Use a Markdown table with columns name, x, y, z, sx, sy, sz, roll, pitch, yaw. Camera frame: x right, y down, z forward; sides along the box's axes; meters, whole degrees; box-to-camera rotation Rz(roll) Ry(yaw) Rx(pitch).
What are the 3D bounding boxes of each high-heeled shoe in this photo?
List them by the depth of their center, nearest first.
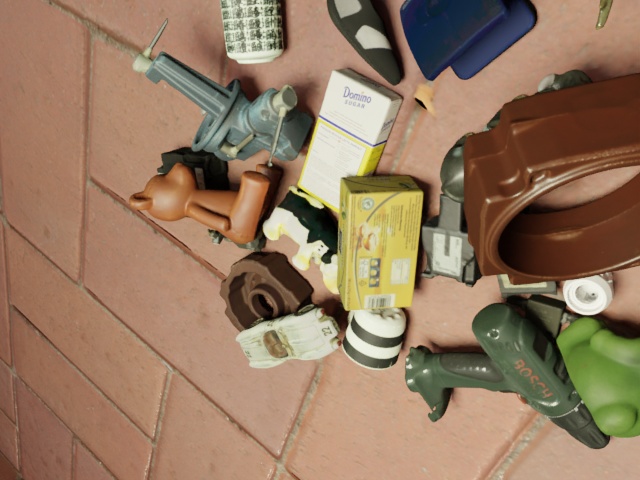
| name | x | y | z | sx | sy | sz | roll | pitch | yaw |
| --- | --- | --- | --- | --- | --- | --- | --- | --- | --- |
| high-heeled shoe | 0.062 | -0.317 | 0.624 | 0.145 | 0.086 | 0.248 | -37 | 105 | 11 |

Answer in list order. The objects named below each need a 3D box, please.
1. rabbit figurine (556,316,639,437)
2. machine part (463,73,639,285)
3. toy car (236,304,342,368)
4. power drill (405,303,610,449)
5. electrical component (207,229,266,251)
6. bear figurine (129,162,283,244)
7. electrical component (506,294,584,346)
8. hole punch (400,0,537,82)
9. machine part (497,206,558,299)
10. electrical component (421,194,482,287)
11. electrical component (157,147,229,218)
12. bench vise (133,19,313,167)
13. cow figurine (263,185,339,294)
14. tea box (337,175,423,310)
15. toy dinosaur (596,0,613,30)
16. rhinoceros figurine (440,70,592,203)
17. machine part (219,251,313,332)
| name | x | y | z | sx | sy | sz | roll | pitch | yaw |
| --- | --- | --- | --- | --- | --- | --- | --- | --- | --- |
| rabbit figurine | 0.347 | 0.119 | 0.545 | 0.170 | 0.159 | 0.121 | -40 | 83 | 23 |
| machine part | 0.240 | -0.042 | 0.493 | 0.202 | 0.087 | 0.200 | -9 | 146 | 10 |
| toy car | -0.051 | 0.154 | 0.842 | 0.202 | 0.056 | 0.073 | -21 | 100 | 40 |
| power drill | 0.227 | 0.190 | 0.693 | 0.207 | 0.086 | 0.231 | -16 | 117 | 47 |
| electrical component | -0.136 | -0.006 | 0.888 | 0.102 | 0.045 | 0.078 | 11 | 151 | 29 |
| bear figurine | -0.172 | -0.074 | 0.809 | 0.196 | 0.120 | 0.131 | 23 | 107 | 4 |
| electrical component | 0.275 | 0.101 | 0.663 | 0.094 | 0.021 | 0.063 | 15 | 118 | 31 |
| hole punch | 0.145 | -0.239 | 0.567 | 0.142 | 0.092 | 0.116 | -38 | 82 | 45 |
| machine part | 0.235 | 0.004 | 0.639 | 0.084 | 0.039 | 0.138 | -8 | 106 | 43 |
| electrical component | 0.168 | -0.005 | 0.679 | 0.075 | 0.048 | 0.119 | 9 | 114 | 34 |
| electrical component | -0.218 | -0.099 | 0.922 | 0.134 | 0.058 | 0.114 | 12 | 114 | 33 |
| bench vise | -0.139 | -0.185 | 0.740 | 0.240 | 0.129 | 0.224 | 31 | 168 | -24 |
| cow figurine | 0.000 | -0.002 | 0.798 | 0.167 | 0.068 | 0.098 | 44 | 124 | 12 |
| tea box | 0.075 | 0.004 | 0.712 | 0.098 | 0.068 | 0.169 | -1 | 114 | -8 |
| toy dinosaur | 0.123 | -0.391 | 0.483 | 0.472 | 0.105 | 0.198 | 50 | 122 | 18 |
| rhinoceros figurine | 0.202 | -0.108 | 0.566 | 0.190 | 0.112 | 0.073 | -36 | 84 | 49 |
| machine part | -0.089 | 0.105 | 0.916 | 0.180 | 0.056 | 0.179 | 15 | 119 | 28 |
